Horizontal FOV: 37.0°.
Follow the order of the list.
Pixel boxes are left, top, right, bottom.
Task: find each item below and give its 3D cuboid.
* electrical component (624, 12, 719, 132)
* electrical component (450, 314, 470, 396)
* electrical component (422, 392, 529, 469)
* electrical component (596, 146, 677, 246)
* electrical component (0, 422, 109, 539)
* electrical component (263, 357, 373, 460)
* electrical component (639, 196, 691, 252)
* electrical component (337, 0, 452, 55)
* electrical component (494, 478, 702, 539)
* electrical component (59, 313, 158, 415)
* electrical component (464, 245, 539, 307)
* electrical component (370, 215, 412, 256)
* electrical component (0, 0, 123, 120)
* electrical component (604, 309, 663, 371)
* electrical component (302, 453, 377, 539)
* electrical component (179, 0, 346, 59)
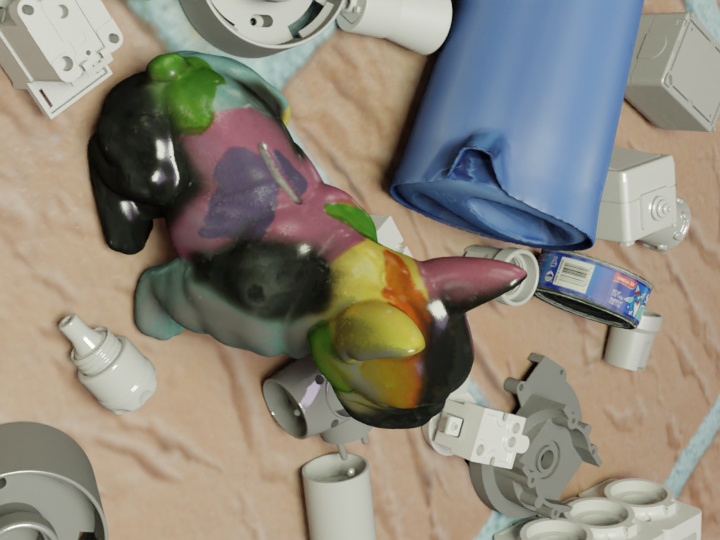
[{"bbox_3d":[0.245,-0.150,0.838,0.096,0.061,0.061,29,80,-39],"label":"electrical component"},{"bbox_3d":[0.049,0.054,0.726,0.066,0.048,0.055,-4,109,-39],"label":"electrical component"},{"bbox_3d":[0.077,0.111,0.753,0.066,0.055,0.048,19,86,-40],"label":"electrical component"},{"bbox_3d":[0.185,-0.058,0.783,0.062,0.096,0.061,-19,110,-36],"label":"electrical component"},{"bbox_3d":[-0.179,0.134,0.555,0.099,0.064,0.099,-7,107,-25],"label":"electrical component"},{"bbox_3d":[-0.013,0.083,0.680,0.077,0.044,0.079,-32,118,-31],"label":"electrical component"},{"bbox_3d":[0.229,-0.044,0.857,0.062,0.048,0.048,19,86,-34],"label":"electrical component"},{"bbox_3d":[0.018,-0.159,0.662,0.065,0.044,0.044,2,97,-35],"label":"electrical component"},{"bbox_3d":[0.188,0.218,0.843,0.150,0.089,0.061,-14,107,-37],"label":"electrical component"},{"bbox_3d":[-0.138,0.048,0.577,0.035,0.035,0.061,-49,123,-22],"label":"electrical component"},{"bbox_3d":[0.095,0.002,0.753,0.040,0.046,0.040,-9,104,-38],"label":"electrical component"},{"bbox_3d":[0.000,0.000,0.675,0.055,0.048,0.066,-50,126,-30],"label":"electrical component"},{"bbox_3d":[-0.150,-0.116,0.515,0.042,0.064,0.081,-44,124,-24],"label":"electrical component"},{"bbox_3d":[0.220,0.055,0.873,0.040,0.040,0.046,5,102,-40],"label":"electrical component"},{"bbox_3d":[-0.012,0.165,0.698,0.043,0.043,0.081,-18,109,-36],"label":"electrical component"},{"bbox_3d":[-0.055,-0.168,0.600,0.099,0.064,0.099,-5,102,-25],"label":"electrical component"}]
